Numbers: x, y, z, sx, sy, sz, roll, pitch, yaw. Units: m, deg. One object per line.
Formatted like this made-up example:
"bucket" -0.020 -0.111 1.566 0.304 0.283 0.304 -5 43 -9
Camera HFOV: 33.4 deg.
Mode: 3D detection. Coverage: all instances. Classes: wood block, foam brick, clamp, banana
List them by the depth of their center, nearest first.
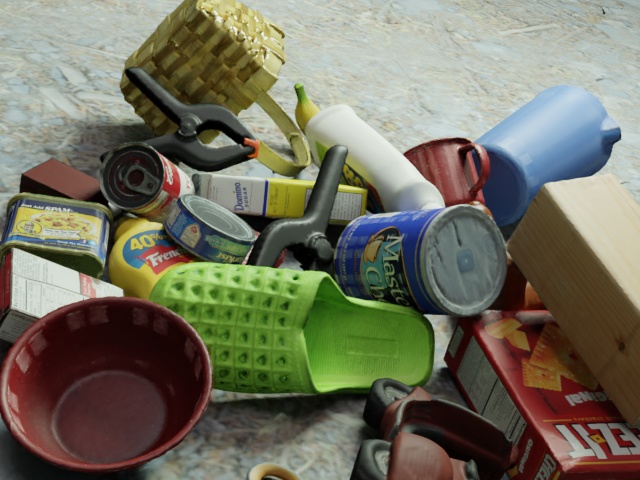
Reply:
"wood block" 0.265 0.048 0.942 0.090 0.091 0.206 -9 53 -29
"clamp" -0.007 0.001 1.074 0.209 0.036 0.164 -25 90 -37
"foam brick" -0.259 -0.040 1.079 0.078 0.053 0.051 25 31 16
"clamp" -0.150 -0.129 1.173 0.171 0.120 0.039 6 -11 -8
"banana" 0.039 -0.117 1.331 0.198 0.070 0.037 34 66 8

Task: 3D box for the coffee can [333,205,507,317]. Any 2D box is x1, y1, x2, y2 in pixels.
"coffee can" 0.094 0.022 1.026 0.102 0.103 0.141 -8 3 -35

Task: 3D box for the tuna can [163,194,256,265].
"tuna can" -0.105 -0.009 1.025 0.086 0.034 0.086 30 14 -8

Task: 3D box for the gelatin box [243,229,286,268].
"gelatin box" -0.090 0.012 1.090 0.089 0.030 0.073 25 31 17

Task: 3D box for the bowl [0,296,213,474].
"bowl" -0.164 0.122 0.826 0.162 0.055 0.162 3 47 -3

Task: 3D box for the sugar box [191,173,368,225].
"sugar box" -0.047 -0.045 1.158 0.176 0.048 0.093 7 1 -19

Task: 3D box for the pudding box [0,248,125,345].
"pudding box" -0.220 0.062 0.910 0.113 0.039 0.090 22 26 -26

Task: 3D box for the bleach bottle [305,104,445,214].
"bleach bottle" 0.068 -0.070 1.182 0.068 0.102 0.251 -29 30 -11

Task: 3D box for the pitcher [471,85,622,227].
"pitcher" 0.260 -0.104 1.365 0.145 0.149 0.242 44 41 14

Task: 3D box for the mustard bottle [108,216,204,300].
"mustard bottle" -0.144 0.035 1.001 0.096 0.058 0.192 -9 38 -34

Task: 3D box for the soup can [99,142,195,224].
"soup can" -0.173 -0.053 1.082 0.068 0.068 0.102 24 -5 15

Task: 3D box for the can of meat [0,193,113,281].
"can of meat" -0.250 0.005 1.005 0.102 0.057 0.084 8 33 -11

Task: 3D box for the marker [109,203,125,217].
"marker" -0.192 -0.050 1.160 0.020 0.020 0.120 28 33 21

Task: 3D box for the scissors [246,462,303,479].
"scissors" 0.011 0.223 0.799 0.202 0.016 0.096 20 30 8

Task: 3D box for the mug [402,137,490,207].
"mug" 0.150 -0.067 1.225 0.093 0.117 0.081 5 64 -42

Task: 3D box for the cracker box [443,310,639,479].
"cracker box" 0.230 0.150 0.965 0.164 0.072 0.214 2 33 -21
